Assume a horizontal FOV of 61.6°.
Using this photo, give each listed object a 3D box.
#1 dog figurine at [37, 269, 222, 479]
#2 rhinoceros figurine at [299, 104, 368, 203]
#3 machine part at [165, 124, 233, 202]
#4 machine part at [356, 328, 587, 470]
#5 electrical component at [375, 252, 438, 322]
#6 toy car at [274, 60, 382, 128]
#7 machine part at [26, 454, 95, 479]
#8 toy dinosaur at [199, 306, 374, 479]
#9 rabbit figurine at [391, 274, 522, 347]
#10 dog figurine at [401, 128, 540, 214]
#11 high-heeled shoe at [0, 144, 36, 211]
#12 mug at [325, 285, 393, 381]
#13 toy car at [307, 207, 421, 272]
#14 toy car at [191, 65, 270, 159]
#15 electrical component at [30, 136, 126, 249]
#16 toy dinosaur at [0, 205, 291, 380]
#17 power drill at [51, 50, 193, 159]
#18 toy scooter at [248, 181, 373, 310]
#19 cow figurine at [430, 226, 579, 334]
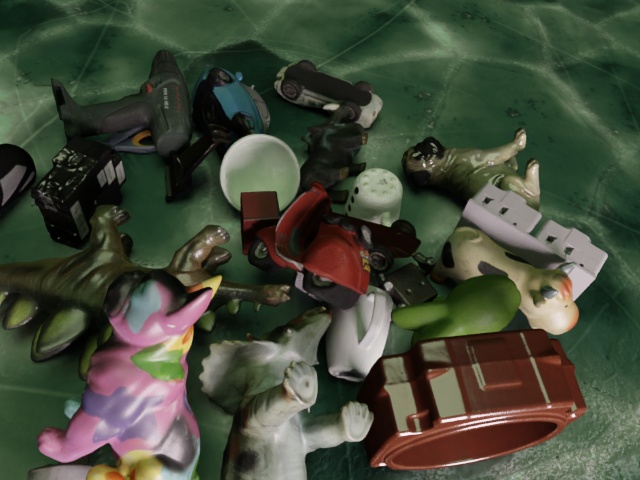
[{"bbox_3d":[-0.154,0.136,0.527,0.191,0.108,0.219,41,94,-5],"label":"dog figurine"},{"bbox_3d":[0.020,-0.144,0.874,0.112,0.073,0.190,11,54,14],"label":"rhinoceros figurine"},{"bbox_3d":[-0.187,-0.120,0.797,0.039,0.139,0.084,32,36,-37],"label":"machine part"},{"bbox_3d":[0.149,0.175,0.562,0.201,0.201,0.087,-4,58,-11],"label":"machine part"},{"bbox_3d":[0.119,0.060,0.743,0.102,0.045,0.078,-19,56,-21],"label":"electrical component"},{"bbox_3d":[0.014,-0.264,0.969,0.202,0.056,0.073,23,60,12],"label":"toy car"},{"bbox_3d":[-0.245,0.301,0.491,0.079,0.079,0.243,0,53,-8],"label":"machine part"},{"bbox_3d":[-0.043,0.248,0.529,0.131,0.192,0.405,19,61,-36],"label":"toy dinosaur"},{"bbox_3d":[0.165,0.096,0.643,0.159,0.170,0.121,-10,55,-15],"label":"rabbit figurine"},{"bbox_3d":[0.233,-0.084,0.848,0.191,0.121,0.172,-7,50,4],"label":"dog figurine"},{"bbox_3d":[-0.487,-0.027,0.734,0.086,0.145,0.248,25,82,9],"label":"high-heeled shoe"},{"bbox_3d":[0.051,0.114,0.660,0.081,0.109,0.107,20,61,-18],"label":"mug"},{"bbox_3d":[0.040,-0.005,0.754,0.202,0.053,0.089,16,35,26],"label":"toy car"},{"bbox_3d":[-0.135,-0.206,0.879,0.103,0.109,0.162,-18,65,-41],"label":"toy car"},{"bbox_3d":[-0.325,-0.071,0.740,0.058,0.114,0.134,22,53,3],"label":"electrical component"},{"bbox_3d":[-0.268,0.061,0.656,0.472,0.105,0.198,5,56,9],"label":"toy dinosaur"},{"bbox_3d":[-0.312,-0.220,0.861,0.207,0.086,0.232,-9,58,-28],"label":"power drill"},{"bbox_3d":[-0.001,-0.002,0.663,0.184,0.075,0.135,23,82,37],"label":"toy scooter"},{"bbox_3d":[0.252,0.051,0.717,0.195,0.127,0.085,38,60,23],"label":"cow figurine"}]
